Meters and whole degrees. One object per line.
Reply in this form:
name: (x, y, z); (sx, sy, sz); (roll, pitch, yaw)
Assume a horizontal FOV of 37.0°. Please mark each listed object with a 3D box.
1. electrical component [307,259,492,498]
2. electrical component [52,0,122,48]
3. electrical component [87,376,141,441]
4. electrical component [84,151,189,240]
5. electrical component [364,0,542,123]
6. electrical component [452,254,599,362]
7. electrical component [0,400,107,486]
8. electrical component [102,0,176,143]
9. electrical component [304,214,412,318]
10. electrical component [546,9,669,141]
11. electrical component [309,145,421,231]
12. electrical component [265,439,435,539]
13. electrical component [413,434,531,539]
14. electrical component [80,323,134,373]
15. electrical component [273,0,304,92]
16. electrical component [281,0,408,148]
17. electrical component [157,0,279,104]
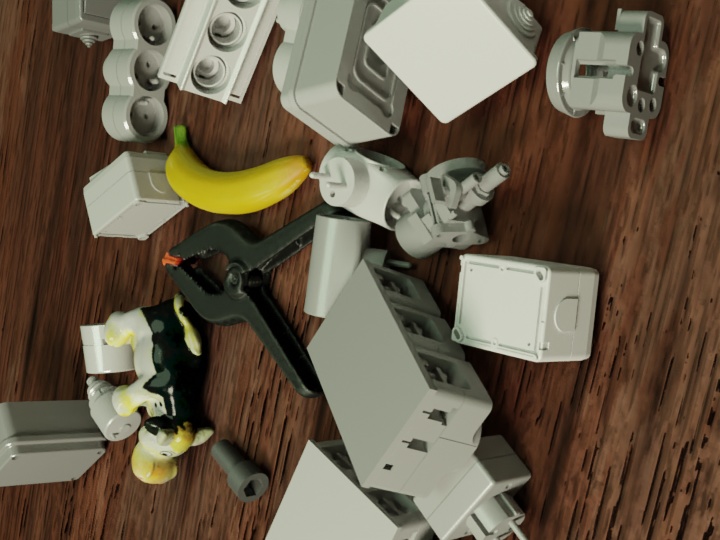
electrical component: (0.027, 0.075, 0.763); (0.089, 0.062, 0.150); (-58, 32, 22)
electrical component: (-0.270, -0.274, 1.089); (0.061, 0.062, 0.096); (-5, 86, 43)
electrical component: (-0.250, 0.135, 1.073); (0.078, 0.040, 0.040); (45, 118, 34)
electrical component: (-0.221, -0.071, 1.037); (0.096, 0.062, 0.061); (-31, 68, 38)
electrical component: (0.067, -0.164, 0.748); (0.100, 0.100, 0.048); (-29, 26, 39)
electrical component: (0.109, 0.024, 0.728); (0.096, 0.061, 0.061); (11, 97, 51)
electrical component: (-0.325, 0.176, 1.093); (0.078, 0.113, 0.057); (-43, 58, 34)
electrical component: (-0.226, -0.195, 1.051); (0.074, 0.052, 0.138); (10, 96, 43)
electrical component: (0.000, 0.000, 0.832); (0.079, 0.043, 0.077); (9, 97, 11)
electrical component: (0.157, -0.125, 0.685); (0.057, 0.058, 0.078); (13, 98, 40)
electrical component: (-0.003, -0.066, 0.819); (0.077, 0.079, 0.044); (34, 111, 39)
electrical component: (-0.020, 0.236, 0.839); (0.105, 0.060, 0.186); (38, 114, 37)
electrical component: (0.089, 0.166, 0.748); (0.076, 0.047, 0.065); (52, 122, 31)
electrical component: (-0.246, 0.076, 1.062); (0.055, 0.055, 0.047); (-4, 90, 43)
electrical component: (-0.042, -0.209, 0.878); (0.074, 0.052, 0.138); (21, 103, 41)
electrical component: (-0.007, -0.158, 0.807); (0.057, 0.078, 0.113); (-6, 64, 40)
electrical component: (-0.122, -0.217, 0.945); (0.121, 0.079, 0.063); (-64, 29, 21)
